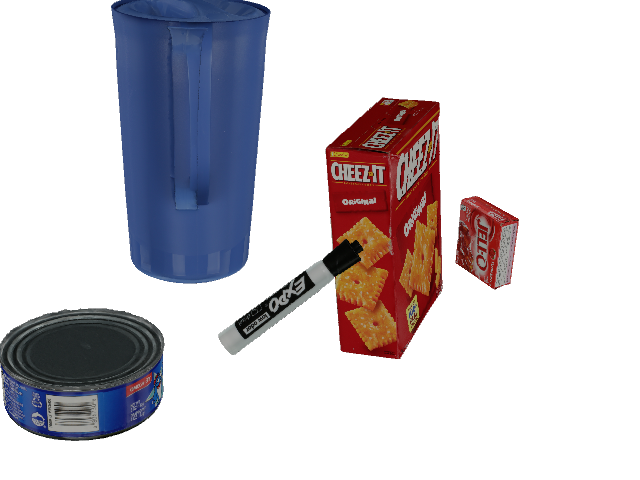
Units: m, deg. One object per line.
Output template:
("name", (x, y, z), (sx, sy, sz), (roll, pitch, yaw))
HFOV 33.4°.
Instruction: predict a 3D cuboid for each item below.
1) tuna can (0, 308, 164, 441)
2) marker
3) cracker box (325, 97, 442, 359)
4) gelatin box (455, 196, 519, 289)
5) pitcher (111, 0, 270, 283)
("tuna can", (-0.126, 0.070, 0.569), (0.086, 0.034, 0.086), (2, 23, -1))
("marker", (-0.020, 0.039, 0.760), (0.121, 0.020, 0.020), (-37, -4, 5))
("cracker box", (0.071, -0.016, 1.058), (0.072, 0.214, 0.164), (6, 26, 21))
("gelatin box", (0.195, 0.002, 1.258), (0.030, 0.089, 0.073), (-16, 33, -28))
("pitcher", (-0.114, -0.086, 0.930), (0.145, 0.243, 0.148), (19, 26, 35))
